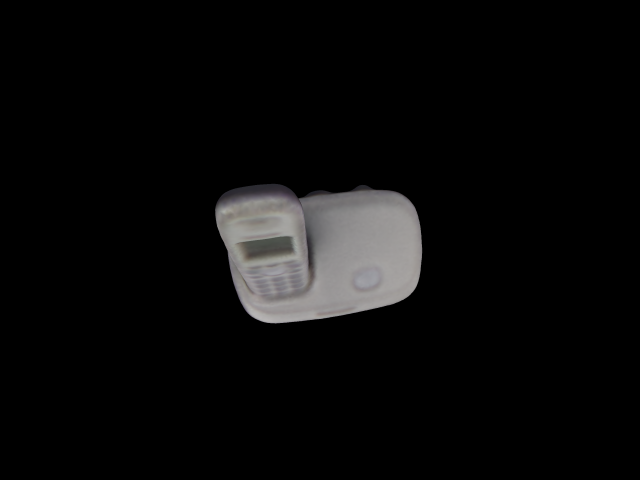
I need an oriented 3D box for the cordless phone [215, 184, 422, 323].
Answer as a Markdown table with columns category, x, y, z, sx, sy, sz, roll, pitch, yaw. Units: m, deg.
| category | x | y | z | sx | sy | sz | roll | pitch | yaw |
| --- | --- | --- | --- | --- | --- | --- | --- | --- | --- |
| cordless phone | 0.004 | 0.001 | 0.400 | 0.147 | 0.185 | 0.094 | -11 | 78 | -2 |
